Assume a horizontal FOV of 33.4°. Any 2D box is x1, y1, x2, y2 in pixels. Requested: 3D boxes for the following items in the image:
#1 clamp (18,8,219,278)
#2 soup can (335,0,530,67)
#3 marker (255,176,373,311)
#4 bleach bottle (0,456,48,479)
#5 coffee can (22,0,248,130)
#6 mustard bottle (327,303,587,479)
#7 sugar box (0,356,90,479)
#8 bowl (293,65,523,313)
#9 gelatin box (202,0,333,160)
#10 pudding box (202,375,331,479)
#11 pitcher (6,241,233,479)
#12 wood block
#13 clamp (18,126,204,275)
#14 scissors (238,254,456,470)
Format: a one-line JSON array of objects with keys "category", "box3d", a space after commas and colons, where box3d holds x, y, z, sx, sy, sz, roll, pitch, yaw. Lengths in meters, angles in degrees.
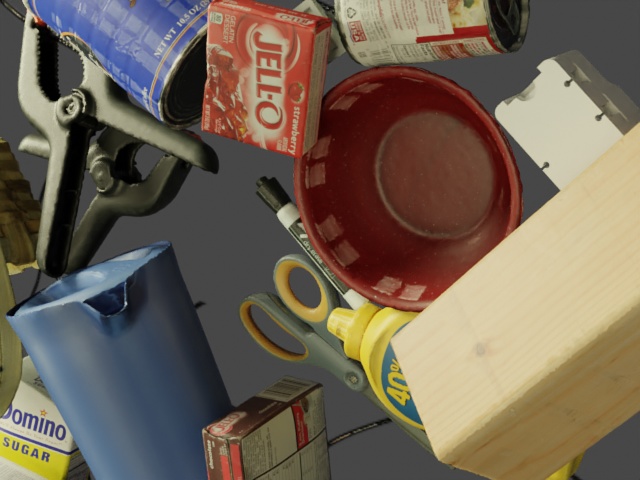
[{"category": "clamp", "box3d": [-0.183, -0.086, 0.809, 0.165, 0.036, 0.210, -38, 68, 14]}, {"category": "soup can", "box3d": [0.069, -0.144, 0.654, 0.102, 0.068, 0.068, 0, 105, 32]}, {"category": "marker", "box3d": [-0.005, 0.001, 0.775, 0.121, 0.020, 0.020, 50, 123, 9]}, {"category": "bleach bottle", "box3d": [-0.229, 0.255, 0.889, 0.251, 0.102, 0.068, 18, 126, 24]}, {"category": "coffee can", "box3d": [-0.123, -0.159, 0.745, 0.140, 0.102, 0.103, 40, 122, 14]}, {"category": "mustard bottle", "box3d": [0.091, 0.087, 0.721, 0.192, 0.058, 0.096, 21, 116, 25]}, {"category": "sugar box", "box3d": [-0.258, 0.204, 0.977, 0.093, 0.048, 0.176, 25, 118, 22]}, {"category": "bowl", "box3d": [0.064, -0.037, 0.698, 0.162, 0.055, 0.162, 10, 110, 29]}, {"category": "gelatin box", "box3d": [-0.035, -0.104, 0.675, 0.073, 0.030, 0.089, 17, 122, 17]}, {"category": "pudding box", "box3d": [-0.037, 0.162, 0.788, 0.039, 0.113, 0.090, 5, 107, 33]}, {"category": "pitcher", "box3d": [-0.133, 0.131, 0.829, 0.145, 0.149, 0.243, -17, 102, 27]}, {"category": "wood block", "box3d": [0.149, 0.037, 0.583, 0.206, 0.090, 0.091, -43, 43, 24]}, {"category": "clamp", "box3d": [-0.170, -0.058, 0.845, 0.172, 0.039, 0.120, -30, 88, 27]}, {"category": "scissors", "box3d": [0.027, 0.081, 0.783, 0.202, 0.016, 0.096, 28, 118, 21]}]
